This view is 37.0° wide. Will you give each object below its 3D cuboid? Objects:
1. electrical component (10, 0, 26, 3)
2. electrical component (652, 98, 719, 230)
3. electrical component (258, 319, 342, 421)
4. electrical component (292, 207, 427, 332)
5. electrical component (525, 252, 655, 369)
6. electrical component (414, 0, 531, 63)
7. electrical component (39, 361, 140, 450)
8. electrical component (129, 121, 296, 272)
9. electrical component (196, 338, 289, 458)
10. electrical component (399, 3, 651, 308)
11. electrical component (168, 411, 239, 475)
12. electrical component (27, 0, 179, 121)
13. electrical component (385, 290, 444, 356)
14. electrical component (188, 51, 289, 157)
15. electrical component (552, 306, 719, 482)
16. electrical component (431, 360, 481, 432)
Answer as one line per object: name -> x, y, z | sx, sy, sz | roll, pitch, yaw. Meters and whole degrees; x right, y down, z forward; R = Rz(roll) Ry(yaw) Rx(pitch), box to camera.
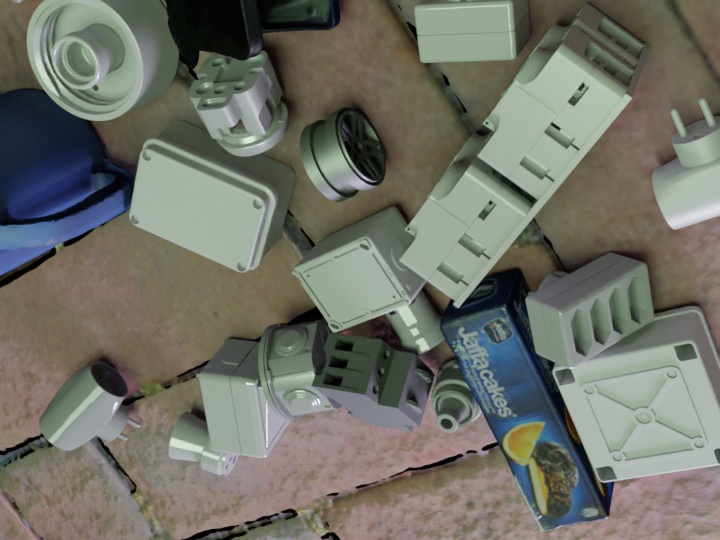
electrical component -> -0.260, -0.237, 0.794 | 0.096, 0.061, 0.061 | 26, 124, 6
electrical component -> 0.229, -0.074, 0.702 | 0.077, 0.044, 0.079 | -20, 109, 29
electrical component -> -0.046, 0.080, 0.876 | 0.051, 0.080, 0.080 | -12, 113, 21
electrical component -> 0.000, 0.000, 0.828 | 0.096, 0.061, 0.061 | -23, 107, 38
electrical component -> 0.153, 0.023, 0.774 | 0.076, 0.083, 0.047 | 25, 135, 55
electrical component -> 0.072, -0.180, 0.703 | 0.066, 0.047, 0.076 | 2, 119, 21
electrical component -> -0.243, 0.135, 1.001 | 0.079, 0.043, 0.077 | 36, 108, -31
electrical component -> -0.117, -0.057, 0.840 | 0.113, 0.057, 0.078 | 24, 123, 8
electrical component -> -0.094, 0.116, 0.925 | 0.061, 0.061, 0.096 | 5, 119, 19
electrical component -> 0.104, -0.078, 0.712 | 0.060, 0.105, 0.186 | 36, 124, 0
electrical component -> -0.140, 0.158, 0.977 | 0.055, 0.045, 0.045 | 17, 122, 12
electrical component -> -0.199, -0.165, 0.811 | 0.108, 0.060, 0.108 | 10, 121, 17
electrical component -> 0.042, 0.038, 0.842 | 0.040, 0.040, 0.046 | -27, 100, 31
electrical component -> -0.086, -0.121, 0.786 | 0.058, 0.078, 0.057 | -2, 138, 22
electrical component -> 0.213, 0.093, 0.794 | 0.109, 0.056, 0.108 | -16, 111, 28
electrical component -> 0.077, 0.104, 0.851 | 0.048, 0.062, 0.048 | 10, 120, 17
